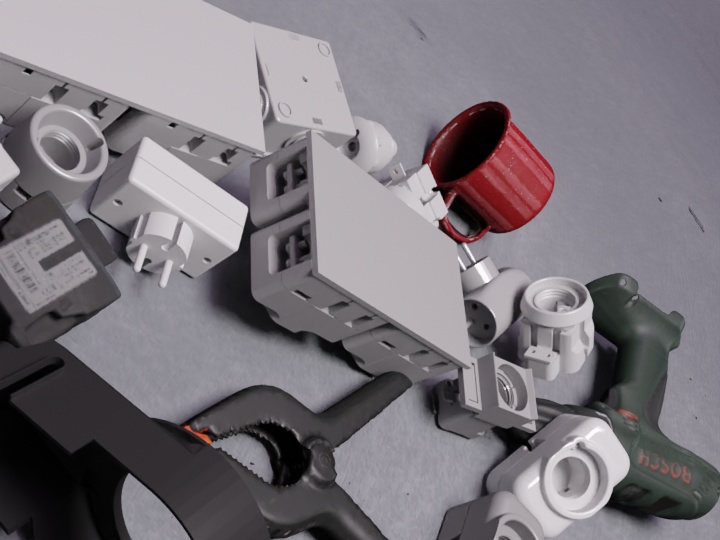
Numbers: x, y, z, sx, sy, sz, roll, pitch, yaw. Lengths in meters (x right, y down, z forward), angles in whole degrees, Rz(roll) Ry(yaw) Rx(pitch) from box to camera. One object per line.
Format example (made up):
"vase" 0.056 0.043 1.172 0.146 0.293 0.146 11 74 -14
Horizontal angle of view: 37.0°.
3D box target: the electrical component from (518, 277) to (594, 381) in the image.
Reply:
"electrical component" 0.159 0.043 0.873 0.078 0.058 0.057 -46 141 -43

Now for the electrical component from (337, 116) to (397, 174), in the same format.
"electrical component" 0.007 -0.097 0.856 0.062 0.048 0.048 -8 73 -57

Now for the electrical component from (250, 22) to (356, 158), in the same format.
"electrical component" -0.056 -0.131 0.802 0.100 0.048 0.099 3 65 -47

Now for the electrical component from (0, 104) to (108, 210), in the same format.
"electrical component" -0.179 -0.063 0.622 0.055 0.047 0.055 27 49 -35

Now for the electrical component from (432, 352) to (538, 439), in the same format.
"electrical component" 0.093 0.097 0.811 0.081 0.064 0.042 25 51 -37

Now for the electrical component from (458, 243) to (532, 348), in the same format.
"electrical component" 0.100 0.015 0.887 0.077 0.044 0.079 -32 92 -52

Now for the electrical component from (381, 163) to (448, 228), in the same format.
"electrical component" 0.036 -0.050 0.854 0.055 0.048 0.066 -45 115 -53

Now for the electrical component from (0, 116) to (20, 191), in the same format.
"electrical component" -0.212 -0.058 0.557 0.047 0.077 0.065 54 38 -8

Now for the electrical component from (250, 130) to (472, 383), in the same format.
"electrical component" 0.000 0.000 0.745 0.186 0.060 0.105 33 44 -47

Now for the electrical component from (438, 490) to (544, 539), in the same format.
"electrical component" 0.089 0.203 0.741 0.053 0.059 0.095 47 40 -16

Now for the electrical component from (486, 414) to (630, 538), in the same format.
"electrical component" 0.151 0.154 0.807 0.095 0.059 0.053 -36 97 -16

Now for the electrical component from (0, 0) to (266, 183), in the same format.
"electrical component" -0.155 -0.132 0.682 0.186 0.060 0.105 17 55 -41

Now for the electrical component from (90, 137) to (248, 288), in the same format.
"electrical component" -0.121 -0.023 0.661 0.083 0.047 0.075 35 44 -29
